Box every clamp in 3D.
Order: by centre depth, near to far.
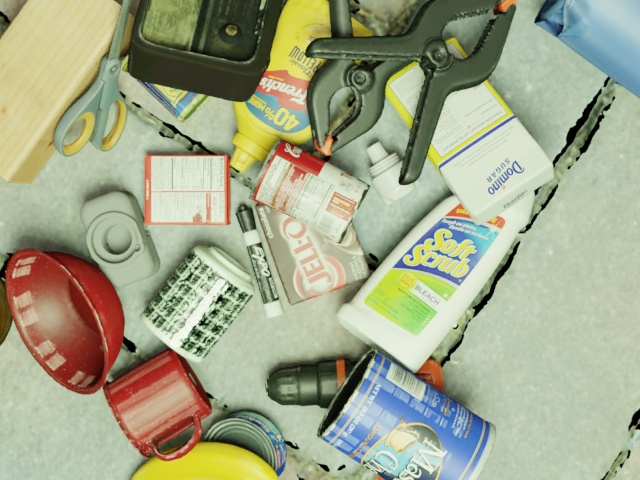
[{"bbox_3d":[0.099,-0.179,1.026,0.210,0.036,0.164,-45,99,-9],"label":"clamp"},{"bbox_3d":[0.029,-0.170,1.049,0.120,0.039,0.171,32,89,-9],"label":"clamp"}]

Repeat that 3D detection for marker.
[{"bbox_3d":[-0.064,0.022,1.117,0.020,0.020,0.121,-17,92,2],"label":"marker"}]

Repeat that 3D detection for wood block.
[{"bbox_3d":[-0.279,-0.166,1.079,0.090,0.091,0.206,36,92,-1],"label":"wood block"}]

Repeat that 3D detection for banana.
[{"bbox_3d":[-0.122,0.239,1.083,0.198,0.037,0.069,-4,94,27],"label":"banana"}]

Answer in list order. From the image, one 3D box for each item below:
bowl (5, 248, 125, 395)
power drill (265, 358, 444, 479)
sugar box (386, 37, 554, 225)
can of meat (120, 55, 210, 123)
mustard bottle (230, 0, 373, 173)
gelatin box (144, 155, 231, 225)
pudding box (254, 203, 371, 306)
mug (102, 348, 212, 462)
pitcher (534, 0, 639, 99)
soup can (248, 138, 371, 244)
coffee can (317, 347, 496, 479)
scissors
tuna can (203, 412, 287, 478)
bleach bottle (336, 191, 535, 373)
[{"bbox_3d":[-0.248,0.073,1.081,0.055,0.162,0.162,-31,92,-42],"label":"bowl"},{"bbox_3d":[0.039,0.215,1.103,0.184,0.057,0.188,-3,92,1],"label":"power drill"},{"bbox_3d":[0.145,-0.109,1.064,0.093,0.048,0.176,-33,70,3],"label":"sugar box"},{"bbox_3d":[-0.139,-0.183,1.092,0.084,0.057,0.102,44,92,-3],"label":"can of meat"},{"bbox_3d":[-0.034,-0.153,1.090,0.096,0.058,0.191,33,93,-2],"label":"mustard bottle"},{"bbox_3d":[-0.137,-0.052,1.111,0.089,0.030,0.073,0,91,1],"label":"gelatin box"},{"bbox_3d":[-0.007,0.001,1.105,0.090,0.039,0.113,-20,91,2],"label":"pudding box"},{"bbox_3d":[-0.159,0.171,1.083,0.081,0.093,0.117,-31,51,-3],"label":"mug"},{"bbox_3d":[0.348,-0.203,1.054,0.243,0.145,0.149,38,105,-4],"label":"pitcher"},{"bbox_3d":[-0.010,-0.048,1.049,0.102,0.068,0.068,27,92,1],"label":"soup can"},{"bbox_3d":[0.083,0.184,1.026,0.140,0.103,0.103,33,92,-2],"label":"coffee can"},{"bbox_3d":[-0.219,-0.156,1.037,0.016,0.202,0.096,39,53,21],"label":"scissors"},{"bbox_3d":[-0.078,0.222,1.106,0.086,0.033,0.086,3,98,20],"label":"tuna can"},{"bbox_3d":[0.130,0.008,1.080,0.103,0.068,0.250,35,81,15],"label":"bleach bottle"}]
